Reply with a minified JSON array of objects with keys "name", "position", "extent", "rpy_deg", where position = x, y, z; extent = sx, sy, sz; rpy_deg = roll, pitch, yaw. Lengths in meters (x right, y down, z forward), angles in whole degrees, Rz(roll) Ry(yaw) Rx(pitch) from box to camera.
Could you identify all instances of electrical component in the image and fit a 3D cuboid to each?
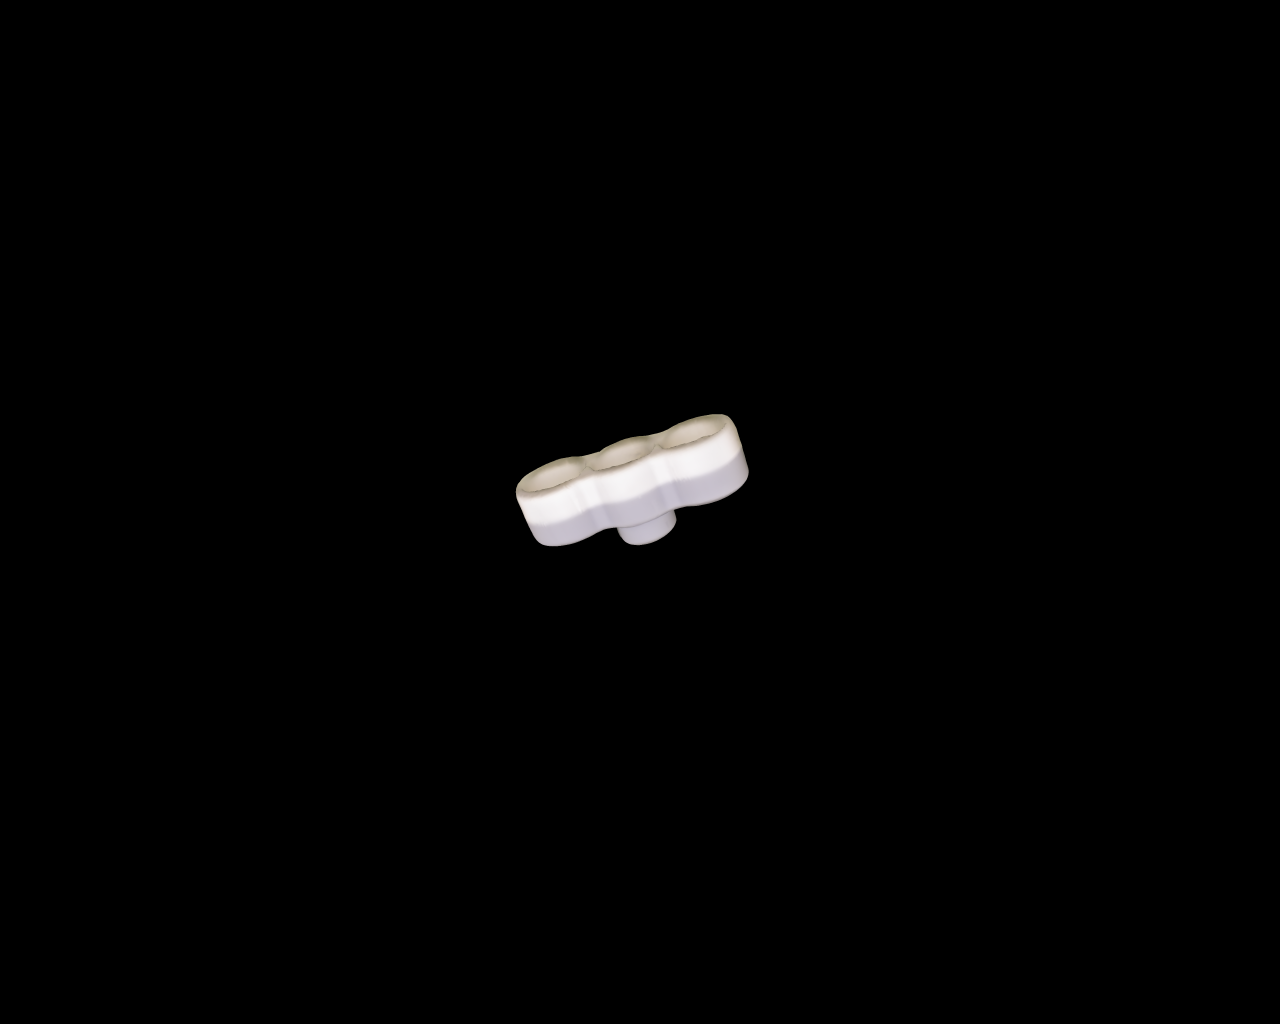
[{"name":"electrical component","position":[0.001,-0.003,0.650],"extent":[0.138,0.073,0.052],"rpy_deg":[-17,22,7]}]
